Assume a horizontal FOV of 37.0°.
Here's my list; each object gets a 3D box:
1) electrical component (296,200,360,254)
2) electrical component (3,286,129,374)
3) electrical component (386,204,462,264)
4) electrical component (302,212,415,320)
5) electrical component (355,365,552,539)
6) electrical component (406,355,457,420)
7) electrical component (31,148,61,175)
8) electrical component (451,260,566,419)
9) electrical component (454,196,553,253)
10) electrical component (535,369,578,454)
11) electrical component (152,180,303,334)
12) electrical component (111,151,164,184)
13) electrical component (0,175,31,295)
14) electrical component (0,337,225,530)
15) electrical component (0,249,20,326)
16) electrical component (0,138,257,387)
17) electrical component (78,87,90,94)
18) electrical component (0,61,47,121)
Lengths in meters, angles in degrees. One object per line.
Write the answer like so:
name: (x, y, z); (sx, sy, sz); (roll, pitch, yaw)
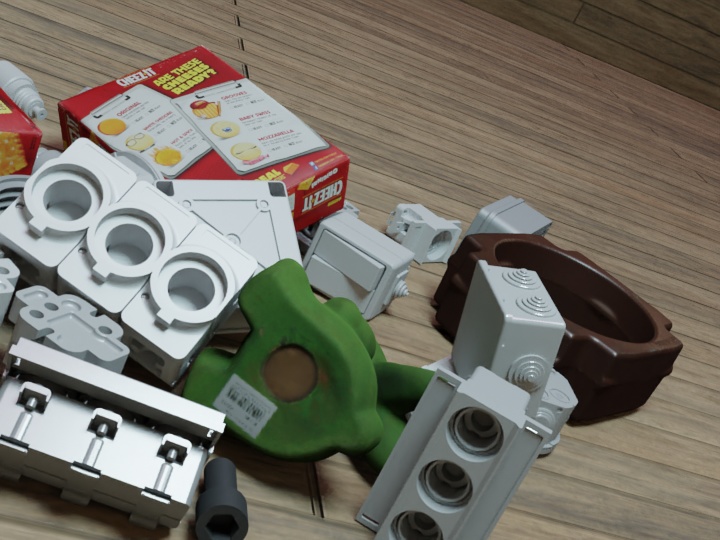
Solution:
electrical component: (-0.037, -0.044, 1.034); (0.066, 0.055, 0.048); (39, 26, 28)
electrical component: (-0.186, 0.055, 0.665); (0.078, 0.057, 0.058); (33, 24, 16)
electrical component: (0.066, -0.040, 1.151); (0.081, 0.042, 0.064); (-2, 34, -48)
electrical component: (0.000, 0.000, 0.970); (0.096, 0.061, 0.061); (32, 24, 14)
electrical component: (0.061, 0.126, 0.687); (0.079, 0.121, 0.063); (30, 20, 9)
electrical component: (0.074, 0.114, 0.821); (0.100, 0.048, 0.100); (35, 25, 22)
electrical component: (-0.263, -0.081, 0.895); (0.062, 0.043, 0.043); (32, 23, 18)
electrical component: (0.109, 0.052, 0.797); (0.048, 0.099, 0.099); (7, 26, -12)
electrical component: (0.155, -0.031, 1.178); (0.057, 0.078, 0.113); (36, 25, 15)
electrical component: (0.136, 0.110, 0.890); (0.080, 0.051, 0.080); (22, 23, -10)
electrical component: (-0.104, -0.010, 0.811); (0.109, 0.056, 0.108); (-2, 65, -27)
electrical component: (-0.196, -0.053, 0.860); (0.080, 0.080, 0.051); (35, 29, 20)
electrical component: (-0.233, -0.030, 0.795); (0.108, 0.060, 0.108); (22, 23, -10)
electrical component: (-0.147, 0.095, 0.605); (0.121, 0.078, 0.063); (22, 53, -9)
electrical component: (-0.255, 0.016, 0.679); (0.078, 0.057, 0.058); (40, 27, 31)
electrical component: (-0.156, -0.008, 0.719); (0.150, 0.061, 0.089); (35, 61, 2)
electrical component: (-0.255, -0.154, 1.071); (0.061, 0.035, 0.035); (33, 24, 10)
electrical component: (-0.324, -0.165, 1.015); (0.078, 0.040, 0.040); (37, 25, 24)
